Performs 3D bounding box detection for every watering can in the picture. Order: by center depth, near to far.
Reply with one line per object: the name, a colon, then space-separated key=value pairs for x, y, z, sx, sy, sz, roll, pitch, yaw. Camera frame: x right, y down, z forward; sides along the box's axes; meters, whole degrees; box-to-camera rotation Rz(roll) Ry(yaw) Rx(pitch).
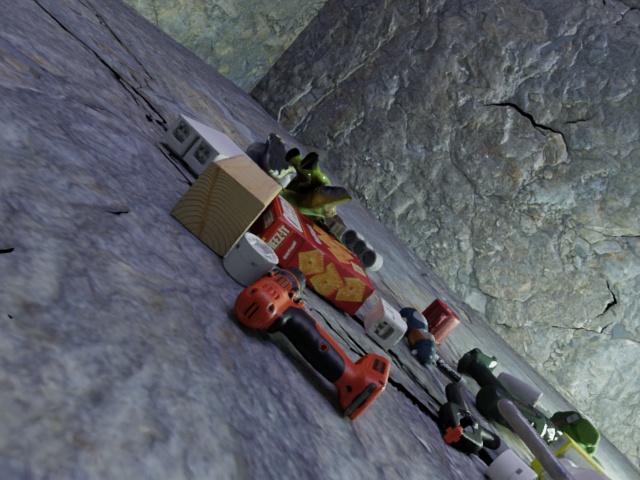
watering can: x=0.424 y=0.417 z=0.812 sx=0.348 sy=0.103 sz=0.226 roll=44 pitch=10 yaw=0

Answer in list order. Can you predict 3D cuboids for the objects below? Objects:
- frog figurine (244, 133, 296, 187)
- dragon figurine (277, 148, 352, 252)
frog figurine: x=-0.133 y=-0.179 z=1.271 sx=0.136 sy=0.125 sz=0.158 roll=30 pitch=-23 yaw=-24
dragon figurine: x=0.003 y=-0.052 z=1.037 sx=0.239 sy=0.123 sz=0.415 roll=50 pitch=-8 yaw=-31
